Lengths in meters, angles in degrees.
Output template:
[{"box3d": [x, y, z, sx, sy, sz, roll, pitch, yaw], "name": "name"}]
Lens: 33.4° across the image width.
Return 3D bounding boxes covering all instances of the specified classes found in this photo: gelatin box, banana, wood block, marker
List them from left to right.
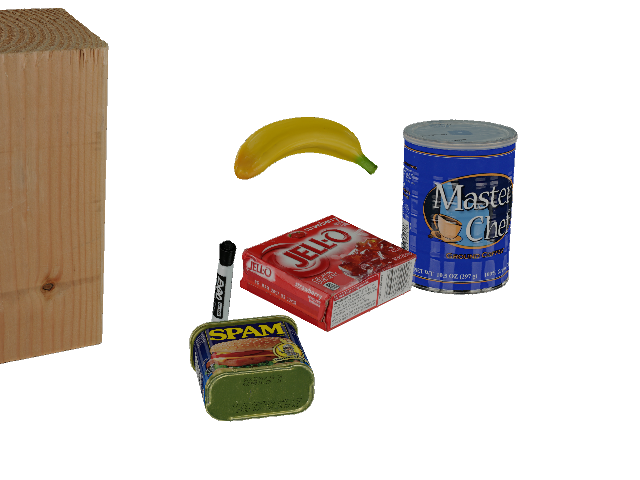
[{"box3d": [-0.194, -0.035, 0.681, 0.090, 0.206, 0.090, -9, 31, -30], "name": "wood block"}, {"box3d": [-0.109, 0.049, 1.207, 0.020, 0.121, 0.020, 6, 38, -5], "name": "marker"}, {"box3d": [-0.021, -0.098, 1.101, 0.197, 0.037, 0.070, -7, 49, -43], "name": "banana"}, {"box3d": [0.005, 0.018, 0.674, 0.073, 0.030, 0.089, 26, 32, 34], "name": "gelatin box"}]

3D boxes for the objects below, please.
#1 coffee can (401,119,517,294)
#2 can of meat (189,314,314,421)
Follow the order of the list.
[{"box3d": [0.126, -0.033, 0.985, 0.103, 0.140, 0.103, 0, 17, 0], "name": "coffee can"}, {"box3d": [-0.061, 0.114, 0.954, 0.102, 0.057, 0.084, -5, 27, -13], "name": "can of meat"}]
